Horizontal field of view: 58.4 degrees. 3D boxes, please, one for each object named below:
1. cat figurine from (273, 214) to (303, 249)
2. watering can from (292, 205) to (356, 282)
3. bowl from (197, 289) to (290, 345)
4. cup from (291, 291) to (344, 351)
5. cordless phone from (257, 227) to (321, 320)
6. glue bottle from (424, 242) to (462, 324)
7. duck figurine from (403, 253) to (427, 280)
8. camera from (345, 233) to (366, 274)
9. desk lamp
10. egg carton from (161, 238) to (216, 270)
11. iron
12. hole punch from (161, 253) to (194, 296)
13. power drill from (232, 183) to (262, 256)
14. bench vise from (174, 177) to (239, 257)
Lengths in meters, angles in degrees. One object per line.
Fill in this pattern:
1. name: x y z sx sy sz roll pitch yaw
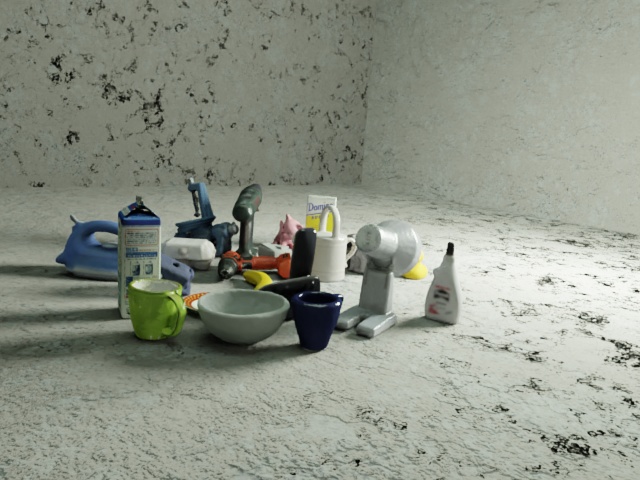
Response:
1. cat figurine: -0.101 -0.028 1.824 0.067 0.118 0.127 -2 13 -26
2. watering can: 0.015 0.006 1.494 0.173 0.194 0.100 -7 16 -44
3. bowl: -0.139 0.146 1.040 0.167 0.075 0.167 4 11 -1
4. cup: 0.000 0.146 1.035 0.091 0.095 0.118 13 14 39
5. cordless phone: -0.067 0.065 1.186 0.148 0.185 0.093 -7 16 -44
6. glue bottle: 0.268 0.088 1.219 0.077 0.173 0.037 10 13 28
7. duck figurine: 0.264 0.057 1.600 0.077 0.086 0.105 6 11 9
8. camera: 0.131 0.033 1.641 0.142 0.101 0.137 14 15 42
9. desk lamp: 0.121 0.066 1.175 0.117 0.213 0.204 10 13 27
10. egg carton: -0.357 0.036 1.530 0.150 0.069 0.107 3 11 -3
11. iron: -0.497 0.018 1.389 0.258 0.141 0.119 5 11 6
12. hole punch: -0.337 0.073 1.297 0.101 0.091 0.108 1 12 -13
13. power drill: -0.211 -0.054 1.678 0.075 0.208 0.229 4 11 2
14. bench vise: -0.330 -0.070 1.690 0.207 0.220 0.121 5 11 5
